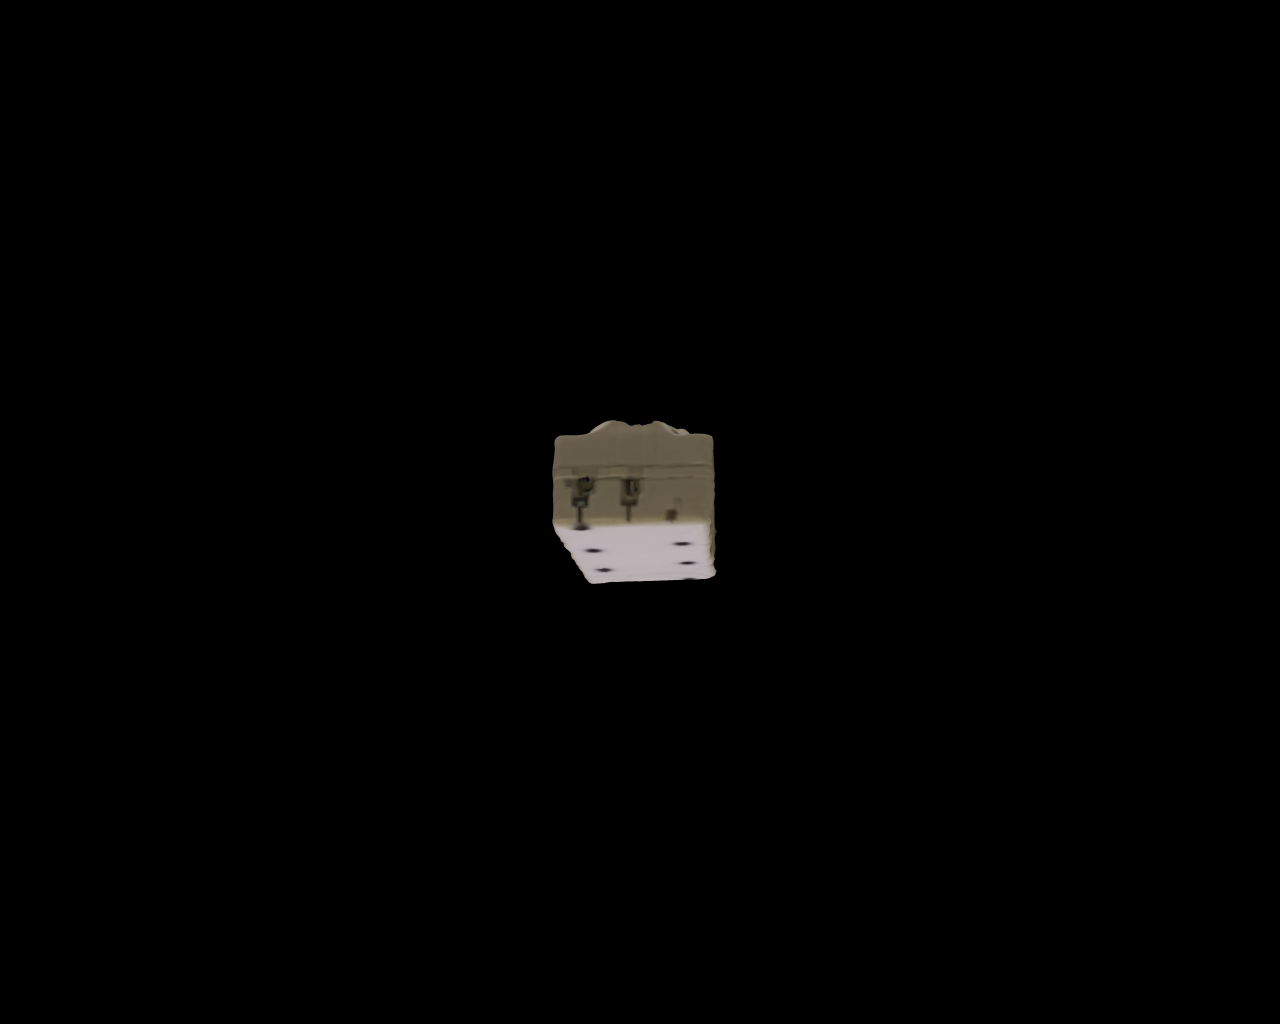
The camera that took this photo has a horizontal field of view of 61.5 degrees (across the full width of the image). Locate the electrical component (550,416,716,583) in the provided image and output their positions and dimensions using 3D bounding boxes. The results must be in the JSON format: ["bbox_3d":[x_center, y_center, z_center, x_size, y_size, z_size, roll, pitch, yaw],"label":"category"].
[{"bbox_3d":[0.001,-0.003,0.650,0.089,0.062,0.150,-1,-15,4],"label":"electrical component"}]
